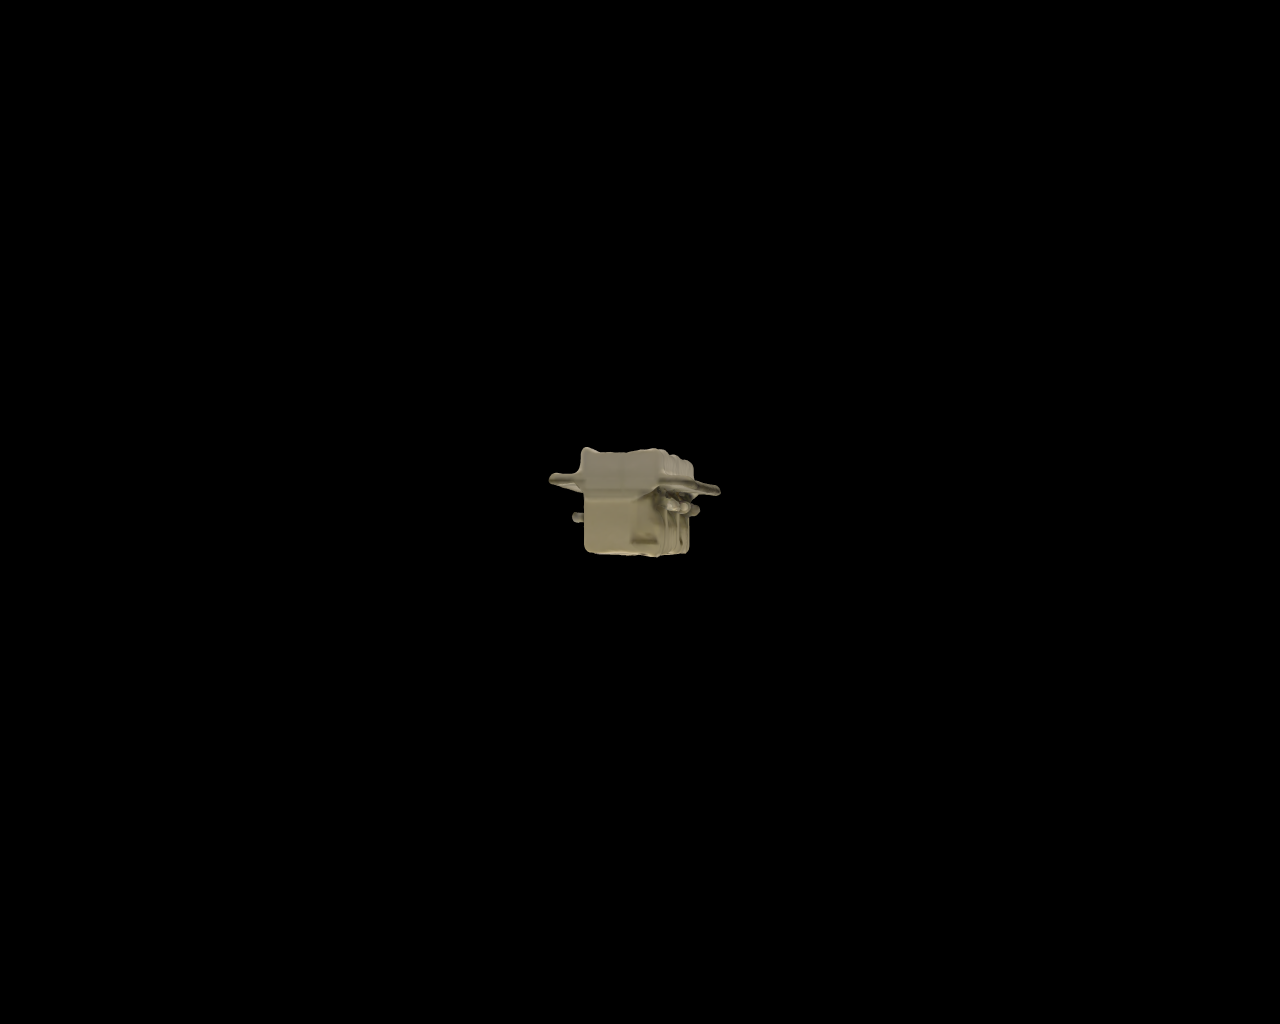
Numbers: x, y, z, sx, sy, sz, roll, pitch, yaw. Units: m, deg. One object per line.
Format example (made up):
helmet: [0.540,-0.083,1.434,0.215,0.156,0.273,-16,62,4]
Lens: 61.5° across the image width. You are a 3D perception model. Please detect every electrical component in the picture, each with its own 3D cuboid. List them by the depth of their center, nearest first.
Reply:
electrical component: [0.001,-0.003,0.650,0.079,0.063,0.121,0,-2,11]
